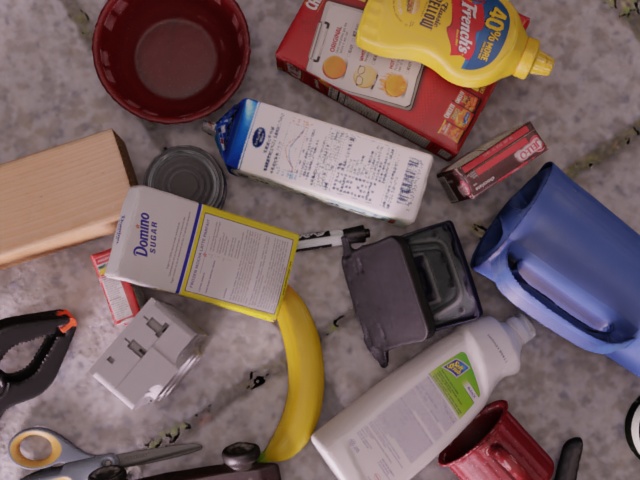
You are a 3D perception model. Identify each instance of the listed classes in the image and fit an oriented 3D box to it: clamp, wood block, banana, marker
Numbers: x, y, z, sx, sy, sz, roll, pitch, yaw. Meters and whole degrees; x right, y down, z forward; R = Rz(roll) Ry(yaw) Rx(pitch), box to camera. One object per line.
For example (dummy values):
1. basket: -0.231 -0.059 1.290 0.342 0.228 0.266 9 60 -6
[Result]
1. clamp: 0.259 0.302 1.092 0.120 0.039 0.171 36 88 7
2. wood block: -0.287 -0.032 1.077 0.206 0.090 0.091 -19 86 -3
3. banana: -0.029 0.142 1.096 0.069 0.037 0.198 8 85 -3
4. marker: -0.007 0.001 1.117 0.121 0.020 0.020 -8 86 -3
5. clamp: -0.336 0.136 1.057 0.210 0.036 0.164 -45 127 -10

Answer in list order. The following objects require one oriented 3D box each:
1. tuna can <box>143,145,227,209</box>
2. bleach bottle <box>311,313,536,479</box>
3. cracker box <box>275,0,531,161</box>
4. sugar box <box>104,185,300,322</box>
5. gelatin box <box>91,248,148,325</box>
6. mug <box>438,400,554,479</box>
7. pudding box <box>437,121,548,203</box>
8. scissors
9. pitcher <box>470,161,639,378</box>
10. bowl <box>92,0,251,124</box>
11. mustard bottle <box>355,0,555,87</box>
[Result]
1. tuna can: -0.140 -0.055 1.110 0.086 0.034 0.086 0 85 -2
2. bleach bottle: 0.118 0.165 1.086 0.250 0.068 0.102 -35 101 -9
3. cracker box: 0.084 -0.204 1.112 0.213 0.072 0.164 29 84 1
4. sugar box: -0.113 0.014 1.045 0.176 0.048 0.093 18 82 -25
5. gelatin box: -0.198 0.048 1.072 0.030 0.089 0.073 -20 86 -2
6. mug: 0.181 0.221 1.059 0.093 0.117 0.081 -43 93 -9
7. pudding box: 0.172 -0.077 1.082 0.090 0.113 0.039 -32 94 -4
8. scissors: -0.231 0.214 1.094 0.201 0.016 0.096 -25 86 -4
9. pitcher: 0.278 0.048 1.065 0.243 0.145 0.149 36 84 -2
10. bowl: -0.152 -0.195 1.111 0.162 0.055 0.162 0 85 -2
11. mustard bottle: 0.138 -0.203 1.047 0.191 0.058 0.096 21 82 1
